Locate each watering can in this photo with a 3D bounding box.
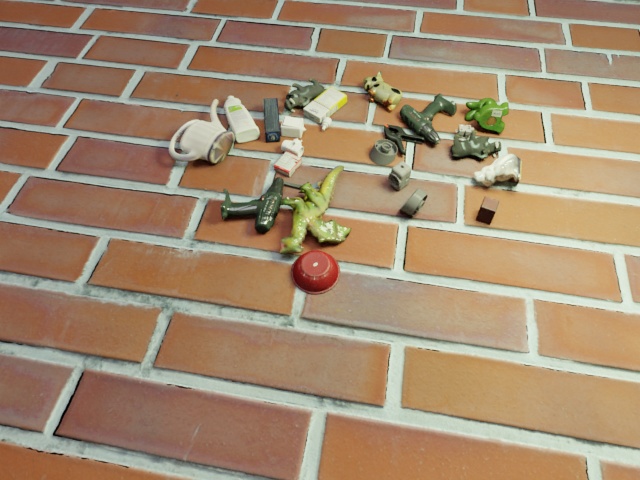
[{"bbox_3d":[-0.429,-0.416,1.995,0.225,0.101,0.354,23,58,16],"label":"watering can"}]

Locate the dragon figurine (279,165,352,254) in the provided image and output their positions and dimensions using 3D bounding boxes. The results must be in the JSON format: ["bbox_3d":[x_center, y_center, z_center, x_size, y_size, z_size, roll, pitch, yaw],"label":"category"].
[{"bbox_3d":[0.005,-0.089,1.766,0.415,0.120,0.244,-35,81,-27],"label":"dragon figurine"}]

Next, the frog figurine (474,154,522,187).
[{"bbox_3d":[0.640,-0.253,1.857,0.159,0.121,0.139,6,21,16],"label":"frog figurine"}]
